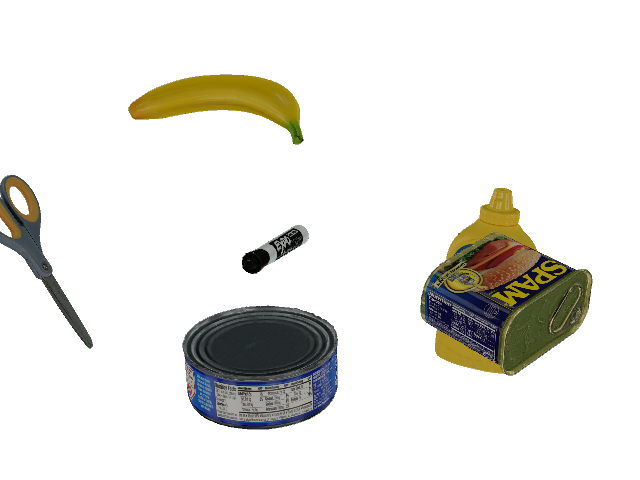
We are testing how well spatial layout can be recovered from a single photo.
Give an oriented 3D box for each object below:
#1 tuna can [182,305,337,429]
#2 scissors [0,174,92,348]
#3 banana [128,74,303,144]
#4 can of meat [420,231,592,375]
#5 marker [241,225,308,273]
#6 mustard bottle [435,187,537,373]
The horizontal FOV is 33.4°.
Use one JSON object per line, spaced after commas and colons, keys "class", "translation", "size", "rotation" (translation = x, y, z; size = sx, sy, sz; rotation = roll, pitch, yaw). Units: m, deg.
{"class": "tuna can", "translation": [-0.033, 0.070, 0.594], "size": [0.086, 0.034, 0.086], "rotation": [-1, 22, 0]}
{"class": "scissors", "translation": [-0.287, 0.013, 1.108], "size": [0.016, 0.201, 0.096], "rotation": [-26, 25, 26]}
{"class": "banana", "translation": [-0.101, -0.144, 1.103], "size": [0.198, 0.037, 0.069], "rotation": [9, 47, 20]}
{"class": "can of meat", "translation": [0.137, 0.043, 0.797], "size": [0.101, 0.057, 0.084], "rotation": [-27, 40, -34]}
{"class": "marker", "translation": [-0.040, 0.007, 0.945], "size": [0.020, 0.020, 0.121], "rotation": [0, 13, 20]}
{"class": "mustard bottle", "translation": [0.179, 0.039, 1.119], "size": [0.096, 0.192, 0.058], "rotation": [12, 17, 21]}
